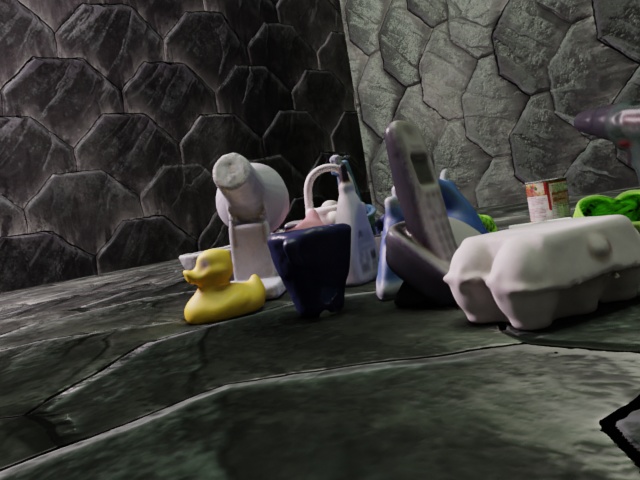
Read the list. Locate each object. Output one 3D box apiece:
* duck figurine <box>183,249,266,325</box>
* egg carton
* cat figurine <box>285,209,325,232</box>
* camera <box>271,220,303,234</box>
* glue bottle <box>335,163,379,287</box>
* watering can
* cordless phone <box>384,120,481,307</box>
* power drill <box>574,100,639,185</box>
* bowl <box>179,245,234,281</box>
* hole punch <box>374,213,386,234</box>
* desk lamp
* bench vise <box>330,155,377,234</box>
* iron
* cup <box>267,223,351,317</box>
[{"bbox_3d":[-0.122,0.053,0.717,0.105,0.086,0.077,-11,3,-24],"label":"duck figurine"},{"bbox_3d":[0.182,0.023,0.458,0.151,0.069,0.107,-11,3,-28],"label":"egg carton"},{"bbox_3d":[0.009,0.003,0.963,0.127,0.118,0.067,-9,3,2],"label":"cat figurine"},{"bbox_3d":[-0.066,0.012,1.231,0.143,0.101,0.137,-9,3,11],"label":"camera"},{"bbox_3d":[0.046,-0.024,0.820,0.037,0.173,0.078,-7,3,33],"label":"glue bottle"},{"bbox_3d":[0.022,-0.042,1.055,0.101,0.194,0.172,-11,3,-22],"label":"watering can"},{"bbox_3d":[0.124,-0.032,0.591,0.093,0.185,0.148,-7,3,35],"label":"cordless phone"},{"bbox_3d":[0.507,-0.123,0.911,0.076,0.208,0.229,-11,3,-22],"label":"power drill"},{"bbox_3d":[-0.174,0.050,1.073,0.167,0.075,0.167,-9,3,1],"label":"bowl"},{"bbox_3d":[0.158,-0.026,1.359,0.100,0.091,0.109,-7,4,41],"label":"hole punch"},{"bbox_3d":[-0.108,-0.022,0.881,0.118,0.213,0.203,-9,3,3],"label":"desk lamp"},{"bbox_3d":[0.057,-0.068,1.223,0.121,0.220,0.207,-9,3,3],"label":"bench vise"},{"bbox_3d":[0.131,-0.018,0.737,0.118,0.141,0.259,-8,3,33],"label":"iron"},{"bbox_3d":[-0.008,0.035,0.604,0.091,0.095,0.118,-9,3,14],"label":"cup"}]
